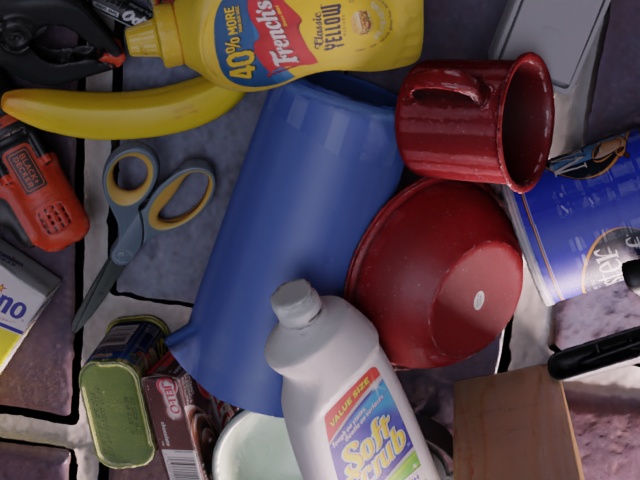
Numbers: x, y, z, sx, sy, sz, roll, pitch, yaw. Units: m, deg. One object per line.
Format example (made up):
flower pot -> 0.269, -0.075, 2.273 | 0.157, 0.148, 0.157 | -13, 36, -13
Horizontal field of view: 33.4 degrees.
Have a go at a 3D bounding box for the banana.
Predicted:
banana -> -0.137, -0.106, 0.807 | 0.198, 0.037, 0.069 | -11, 138, 6

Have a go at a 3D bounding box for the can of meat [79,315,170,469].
can of meat -> -0.156, 0.125, 0.880 | 0.057, 0.084, 0.102 | -6, 109, 10

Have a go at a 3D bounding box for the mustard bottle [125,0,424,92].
mustard bottle -> -0.031, -0.145, 0.695 | 0.191, 0.058, 0.096 | -11, 134, -5

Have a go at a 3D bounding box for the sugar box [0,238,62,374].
sugar box -> -0.305, 0.080, 0.905 | 0.093, 0.048, 0.176 | 34, 112, -5

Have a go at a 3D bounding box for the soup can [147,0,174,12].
soup can -> -0.072, -0.199, 0.760 | 0.068, 0.068, 0.102 | 29, 111, -3

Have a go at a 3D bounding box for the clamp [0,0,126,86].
clamp -> -0.232, -0.150, 0.782 | 0.171, 0.039, 0.120 | 21, 126, -28

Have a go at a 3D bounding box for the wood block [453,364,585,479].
wood block -> 0.151, 0.184, 0.793 | 0.090, 0.206, 0.091 | -13, 108, 12

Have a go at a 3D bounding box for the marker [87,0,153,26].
marker -> -0.130, -0.164, 0.806 | 0.121, 0.020, 0.020 | 26, 111, -2

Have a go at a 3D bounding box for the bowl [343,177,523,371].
bowl -> 0.096, 0.033, 0.778 | 0.161, 0.055, 0.162 | -17, 121, -32

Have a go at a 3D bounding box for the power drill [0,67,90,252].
power drill -> -0.297, -0.043, 0.823 | 0.187, 0.057, 0.184 | -30, 95, -6

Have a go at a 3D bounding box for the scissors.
scissors -> -0.169, -0.005, 0.860 | 0.202, 0.016, 0.096 | -39, 123, 19

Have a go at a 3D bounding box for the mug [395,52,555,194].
mug -> 0.098, -0.084, 0.714 | 0.082, 0.117, 0.093 | 7, 79, 33

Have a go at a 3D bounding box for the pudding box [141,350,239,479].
pudding box -> -0.100, 0.140, 0.874 | 0.039, 0.090, 0.113 | -1, 111, 20

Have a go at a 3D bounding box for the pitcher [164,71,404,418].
pitcher -> -0.005, 0.001, 0.801 | 0.145, 0.149, 0.243 | 23, 109, 15

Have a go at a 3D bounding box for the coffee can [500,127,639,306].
coffee can -> 0.212, -0.022, 0.766 | 0.140, 0.102, 0.103 | -20, 106, 14

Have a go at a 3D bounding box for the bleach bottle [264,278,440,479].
bleach bottle -> 0.016, 0.133, 0.761 | 0.102, 0.068, 0.250 | -32, 126, -12

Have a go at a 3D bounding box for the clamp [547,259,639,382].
clamp -> 0.282, 0.065, 0.797 | 0.209, 0.036, 0.165 | 2, 150, -16
